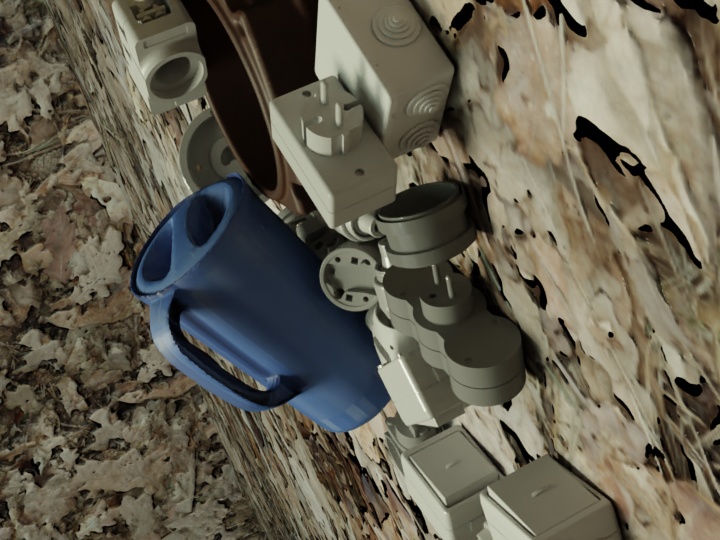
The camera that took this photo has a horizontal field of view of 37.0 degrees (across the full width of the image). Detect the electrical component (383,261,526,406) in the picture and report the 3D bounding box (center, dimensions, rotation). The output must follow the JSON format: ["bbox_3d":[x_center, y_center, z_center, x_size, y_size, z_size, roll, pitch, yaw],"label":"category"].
[{"bbox_3d":[0.062,0.027,0.748,0.138,0.052,0.073,47,157,48],"label":"electrical component"}]

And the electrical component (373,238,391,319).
[{"bbox_3d":[0.031,0.004,0.839,0.043,0.043,0.062,35,146,62],"label":"electrical component"}]

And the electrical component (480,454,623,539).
[{"bbox_3d":[0.132,0.174,0.725,0.096,0.062,0.061,33,145,64],"label":"electrical component"}]

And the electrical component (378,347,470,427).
[{"bbox_3d":[0.059,0.086,0.837,0.061,0.062,0.096,63,165,6],"label":"electrical component"}]

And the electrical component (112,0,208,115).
[{"bbox_3d":[-0.156,-0.171,0.853,0.055,0.050,0.089,59,164,25],"label":"electrical component"}]

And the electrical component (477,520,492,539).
[{"bbox_3d":[0.111,0.214,0.845,0.040,0.078,0.040,50,171,10],"label":"electrical component"}]

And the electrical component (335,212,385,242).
[{"bbox_3d":[0.002,-0.043,0.861,0.062,0.043,0.043,36,148,58],"label":"electrical component"}]

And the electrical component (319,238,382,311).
[{"bbox_3d":[0.000,0.000,0.890,0.055,0.055,0.047,69,-156,-13],"label":"electrical component"}]

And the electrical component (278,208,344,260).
[{"bbox_3d":[-0.051,-0.029,1.042,0.057,0.058,0.078,50,160,36],"label":"electrical component"}]

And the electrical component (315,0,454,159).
[{"bbox_3d":[0.014,-0.125,0.676,0.099,0.048,0.099,60,164,19],"label":"electrical component"}]

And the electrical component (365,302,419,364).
[{"bbox_3d":[0.030,0.049,0.912,0.079,0.043,0.077,52,161,42],"label":"electrical component"}]

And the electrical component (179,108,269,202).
[{"bbox_3d":[-0.130,-0.113,1.089,0.060,0.108,0.108,-159,46,-77],"label":"electrical component"}]

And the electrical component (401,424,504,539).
[{"bbox_3d":[0.078,0.178,0.916,0.096,0.062,0.061,48,158,48],"label":"electrical component"}]

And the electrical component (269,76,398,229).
[{"bbox_3d":[-0.017,-0.084,0.654,0.083,0.047,0.075,57,163,26],"label":"electrical component"}]
